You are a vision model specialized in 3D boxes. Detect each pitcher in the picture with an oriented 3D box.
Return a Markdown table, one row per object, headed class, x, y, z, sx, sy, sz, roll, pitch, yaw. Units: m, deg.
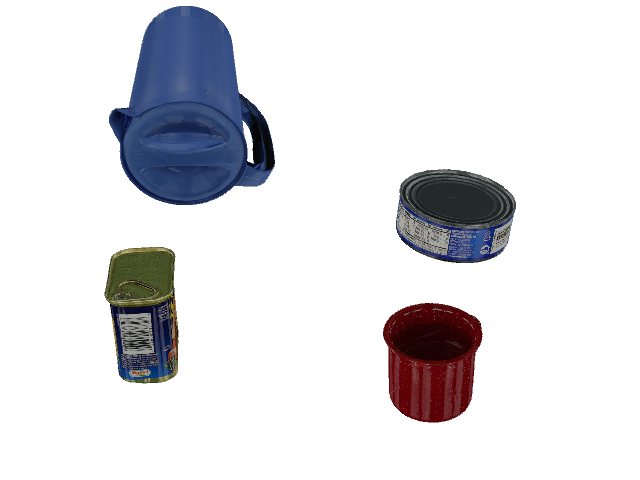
| class | x | y | z | sx | sy | sz | roll | pitch | yaw |
| --- | --- | --- | --- | --- | --- | --- | --- | --- | --- |
| pitcher | -0.141 | -0.157 | 1.200 | 0.145 | 0.149 | 0.243 | -15 | 40 | 8 |

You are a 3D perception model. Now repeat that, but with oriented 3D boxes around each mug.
| class | x | y | z | sx | sy | sz | roll | pitch | yaw |
| --- | --- | --- | --- | --- | --- | --- | --- | --- | --- |
| mug | 0.115 | 0.115 | 1.033 | 0.093 | 0.081 | 0.117 | 26 | 43 | 35 |

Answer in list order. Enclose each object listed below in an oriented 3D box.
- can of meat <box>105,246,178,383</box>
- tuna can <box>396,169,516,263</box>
| class | x | y | z | sx | sy | sz | roll | pitch | yaw |
| --- | --- | --- | --- | --- | --- | --- | --- | --- | --- |
| can of meat | -0.153 | 0.065 | 0.937 | 0.057 | 0.084 | 0.102 | -4 | 25 | -5 |
| tuna can | 0.099 | -0.018 | 0.788 | 0.086 | 0.034 | 0.086 | 4 | 31 | -3 |
